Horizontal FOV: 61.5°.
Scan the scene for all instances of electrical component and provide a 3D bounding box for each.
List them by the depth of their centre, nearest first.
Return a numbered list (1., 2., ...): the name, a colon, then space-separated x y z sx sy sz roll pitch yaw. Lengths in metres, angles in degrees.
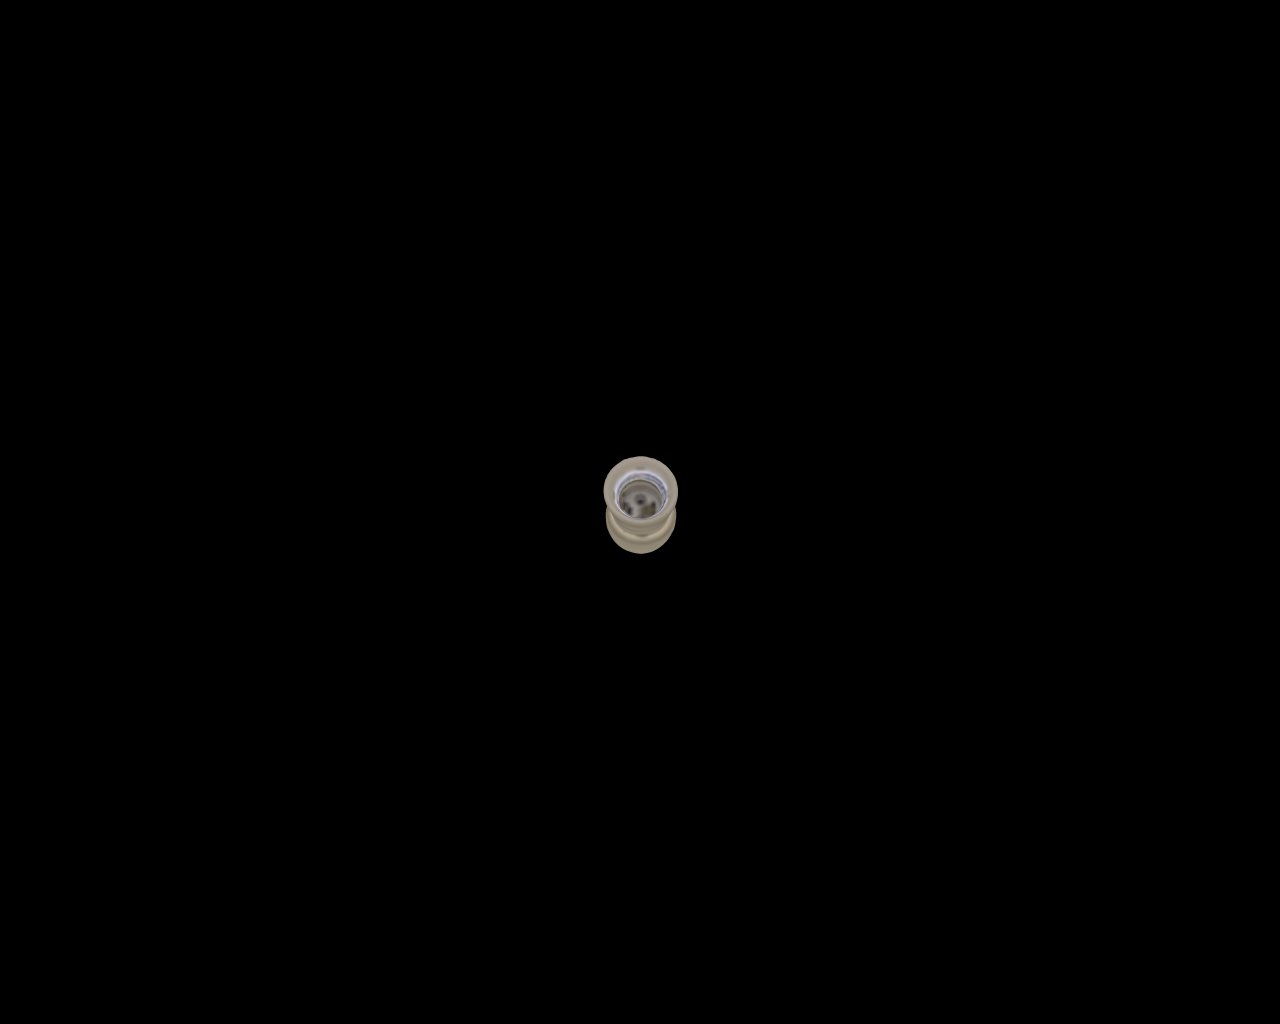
1. electrical component: 0.001 -0.003 0.650 0.045 0.045 0.055 0 -24 0
